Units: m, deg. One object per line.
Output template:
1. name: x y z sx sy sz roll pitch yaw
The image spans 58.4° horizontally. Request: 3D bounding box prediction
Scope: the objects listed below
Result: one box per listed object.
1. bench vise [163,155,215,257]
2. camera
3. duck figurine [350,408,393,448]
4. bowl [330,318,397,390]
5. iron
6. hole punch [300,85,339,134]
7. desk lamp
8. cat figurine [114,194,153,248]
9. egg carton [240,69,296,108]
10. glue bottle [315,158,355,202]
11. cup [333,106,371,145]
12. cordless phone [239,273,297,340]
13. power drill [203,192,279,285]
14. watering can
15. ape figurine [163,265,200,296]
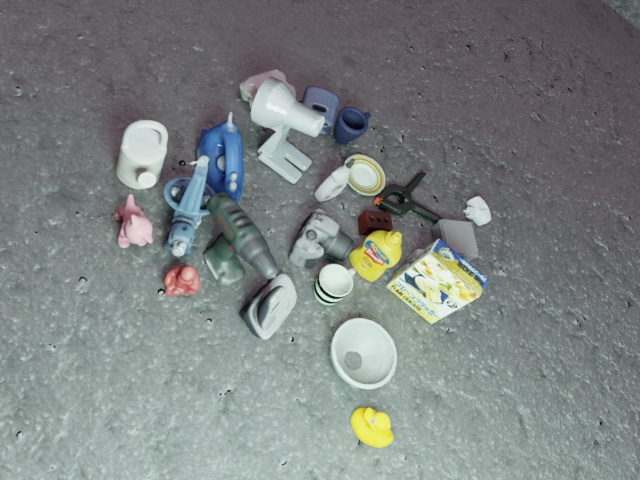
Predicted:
1. bench vise: -0.274 -0.072 1.255 0.122 0.219 0.207 -2 66 -26
2. camera: 0.013 0.005 1.422 0.137 0.100 0.143 30 56 -8
3. duck figurine: 0.127 0.413 1.276 0.104 0.086 0.078 43 55 0
4. bowl: 0.091 0.272 1.338 0.168 0.074 0.167 11 61 -20
5. iron: -0.223 -0.175 1.379 0.119 0.141 0.258 1 64 -24
6. hole punch: -0.005 -0.365 1.609 0.109 0.091 0.101 14 60 -18
7. desk lamp: -0.086 -0.284 1.455 0.203 0.213 0.118 36 56 -4
8. cat figurine: -0.401 -0.038 1.240 0.067 0.117 0.127 -7 68 -27
9. egg carton: -0.142 -0.407 1.579 0.151 0.069 0.107 -30 80 -33
10. glue bottle: 0.048 -0.160 1.479 0.078 0.173 0.037 -29 79 -33
11. cup: 0.086 -0.320 1.627 0.118 0.094 0.091 -30 80 -33
12. cordless phone: -0.093 0.128 1.258 0.094 0.184 0.148 38 55 -2
13. power drill: -0.183 0.018 1.258 0.076 0.208 0.229 -26 78 -33
14. watering can: -0.391 -0.196 1.279 0.101 0.193 0.173 -24 77 -32
15. ape figurine: -0.294 0.083 1.244 0.078 0.092 0.076 34 56 -5
